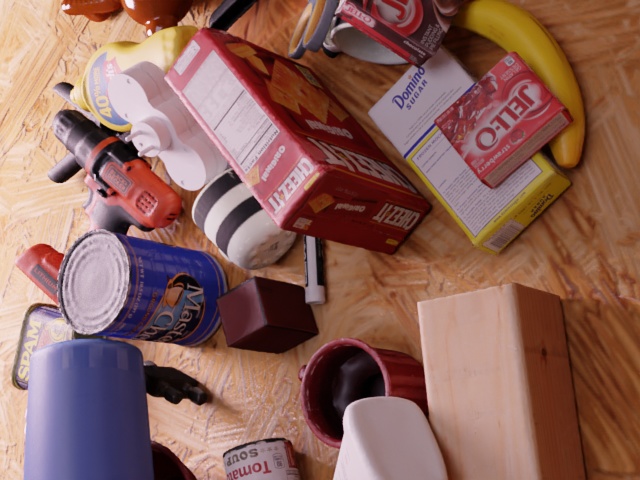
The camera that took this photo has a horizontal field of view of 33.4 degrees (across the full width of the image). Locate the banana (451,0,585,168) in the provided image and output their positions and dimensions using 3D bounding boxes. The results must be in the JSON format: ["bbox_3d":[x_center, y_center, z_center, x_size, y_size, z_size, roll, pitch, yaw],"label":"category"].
[{"bbox_3d":[0.176,-0.148,0.911,0.070,0.037,0.198,-54,54,29],"label":"banana"}]

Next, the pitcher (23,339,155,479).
[{"bbox_3d":[-0.221,0.224,1.011,0.149,0.144,0.243,-12,72,24],"label":"pitcher"}]

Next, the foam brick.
[{"bbox_3d":[-0.050,0.072,1.010,0.051,0.078,0.053,-31,62,29],"label":"foam brick"}]

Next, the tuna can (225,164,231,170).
[{"bbox_3d":[-0.085,-0.099,1.097,0.086,0.033,0.086,-8,76,36],"label":"tuna can"}]

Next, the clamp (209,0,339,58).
[{"bbox_3d":[-0.016,-0.287,1.080,0.165,0.036,0.210,26,96,31],"label":"clamp"}]

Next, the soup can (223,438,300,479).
[{"bbox_3d":[-0.048,0.240,0.981,0.069,0.068,0.102,-27,65,30],"label":"soup can"}]

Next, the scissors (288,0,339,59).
[{"bbox_3d":[0.008,-0.255,1.028,0.096,0.016,0.201,-39,31,56],"label":"scissors"}]

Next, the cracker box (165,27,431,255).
[{"bbox_3d":[-0.019,-0.091,0.964,0.072,0.163,0.214,-52,56,20],"label":"cracker box"}]

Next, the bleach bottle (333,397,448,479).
[{"bbox_3d":[0.034,0.250,0.874,0.102,0.068,0.251,-111,28,-48],"label":"bleach bottle"}]

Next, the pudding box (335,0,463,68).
[{"bbox_3d":[0.077,-0.219,0.924,0.113,0.090,0.039,-63,11,-23],"label":"pudding box"}]

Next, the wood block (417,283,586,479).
[{"bbox_3d":[0.146,0.147,0.839,0.090,0.090,0.206,-15,72,34],"label":"wood block"}]

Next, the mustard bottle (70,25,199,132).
[{"bbox_3d":[-0.198,-0.165,1.134,0.192,0.058,0.096,-4,102,39],"label":"mustard bottle"}]

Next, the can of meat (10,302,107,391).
[{"bbox_3d":[-0.291,0.128,1.194,0.084,0.057,0.102,11,88,35],"label":"can of meat"}]

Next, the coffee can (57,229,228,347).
[{"bbox_3d":[-0.175,0.050,1.068,0.103,0.140,0.103,-8,76,36],"label":"coffee can"}]

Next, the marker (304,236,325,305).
[{"bbox_3d":[-0.007,0.001,1.028,0.020,0.020,0.121,-12,74,35],"label":"marker"}]

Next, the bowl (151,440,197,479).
[{"bbox_3d":[-0.164,0.281,1.067,0.162,0.055,0.162,-8,76,36],"label":"bowl"}]

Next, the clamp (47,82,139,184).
[{"bbox_3d":[-0.251,-0.138,1.226,0.172,0.039,0.120,-12,84,29],"label":"clamp"}]

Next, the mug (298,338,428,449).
[{"bbox_3d":[0.034,0.132,0.931,0.117,0.081,0.093,12,88,38],"label":"mug"}]

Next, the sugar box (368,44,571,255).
[{"bbox_3d":[0.126,-0.081,0.928,0.093,0.048,0.176,-45,55,17],"label":"sugar box"}]

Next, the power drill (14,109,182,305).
[{"bbox_3d":[-0.261,-0.028,1.179,0.184,0.057,0.188,40,109,18],"label":"power drill"}]

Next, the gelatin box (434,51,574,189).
[{"bbox_3d":[0.149,-0.098,0.870,0.089,0.030,0.073,-41,58,14],"label":"gelatin box"}]
